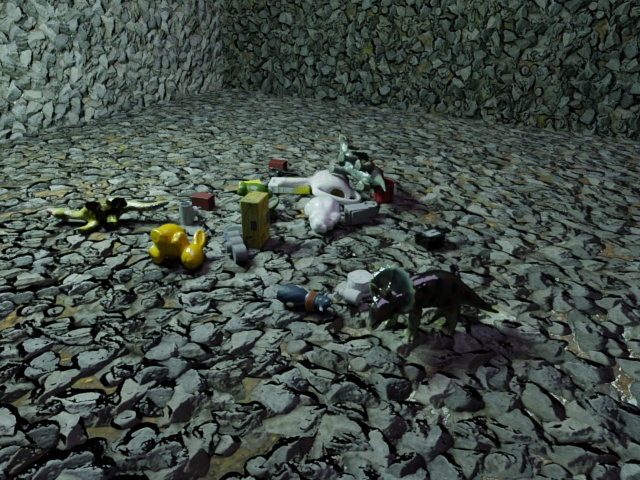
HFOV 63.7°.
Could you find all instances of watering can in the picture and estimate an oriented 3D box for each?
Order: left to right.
[{"bbox_3d":[0.004,-0.221,2.081,0.347,0.102,0.229,15,26,-7],"label":"watering can"}]

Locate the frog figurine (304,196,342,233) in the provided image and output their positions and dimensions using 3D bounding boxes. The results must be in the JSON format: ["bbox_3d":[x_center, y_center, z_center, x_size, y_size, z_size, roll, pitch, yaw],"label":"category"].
[{"bbox_3d":[0.006,-0.093,1.846,0.138,0.121,0.161,27,19,9],"label":"frog figurine"}]

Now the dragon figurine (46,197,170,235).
[{"bbox_3d":[-0.780,-0.120,1.901,0.412,0.120,0.245,-10,20,-25],"label":"dragon figurine"}]
